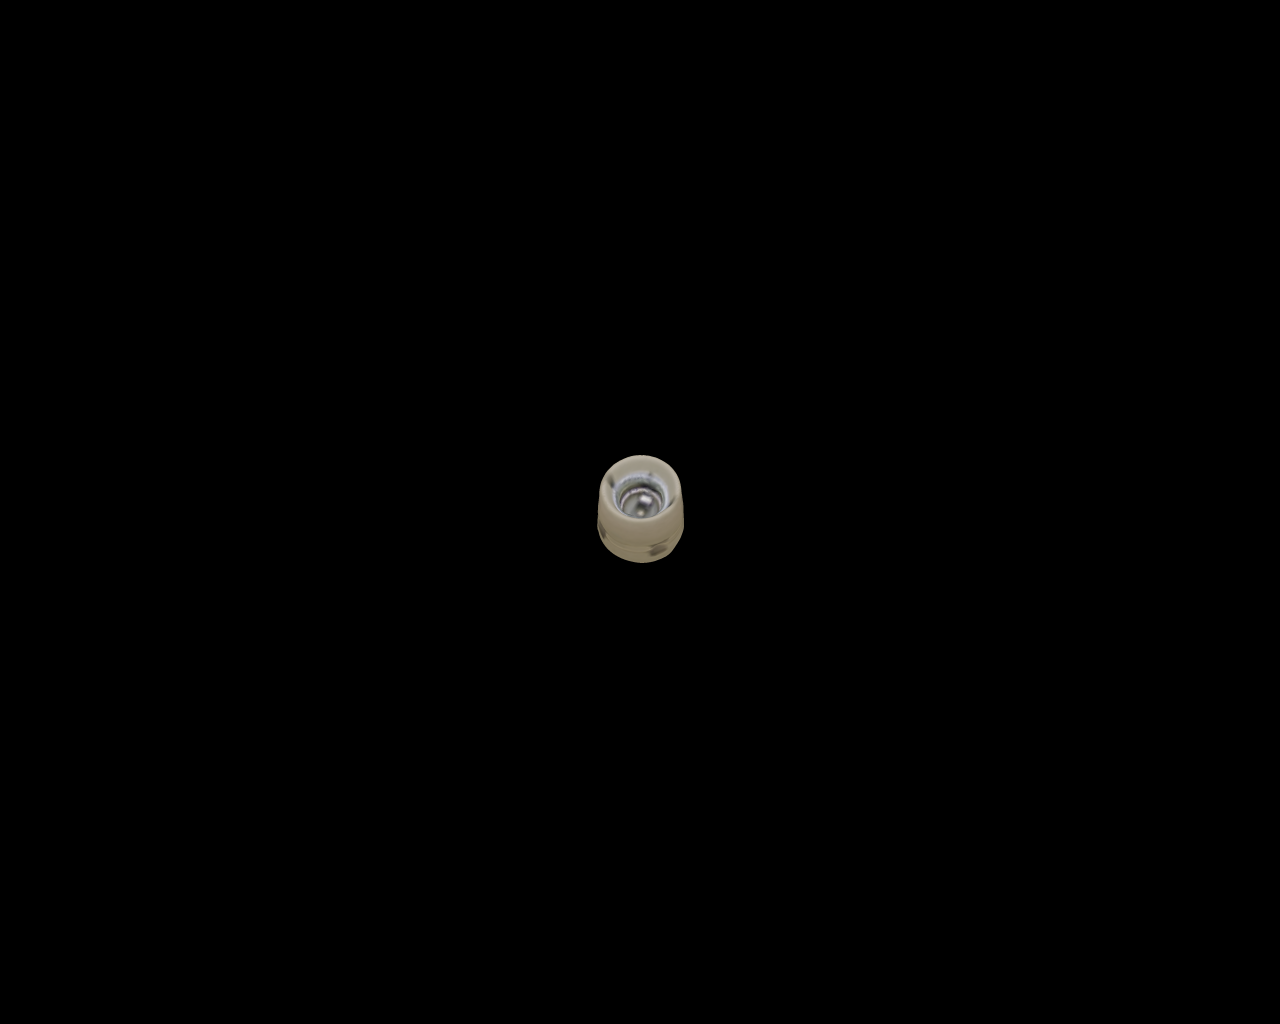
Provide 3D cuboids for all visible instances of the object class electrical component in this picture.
[{"bbox_3d":[0.001,-0.003,0.650,0.055,0.055,0.047,0,-31,0],"label":"electrical component"}]
